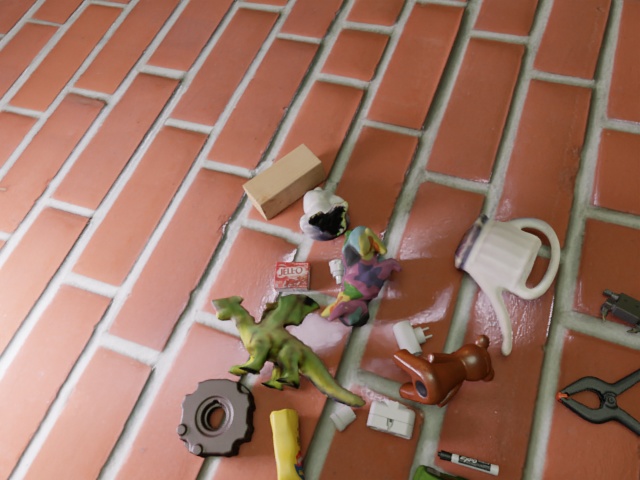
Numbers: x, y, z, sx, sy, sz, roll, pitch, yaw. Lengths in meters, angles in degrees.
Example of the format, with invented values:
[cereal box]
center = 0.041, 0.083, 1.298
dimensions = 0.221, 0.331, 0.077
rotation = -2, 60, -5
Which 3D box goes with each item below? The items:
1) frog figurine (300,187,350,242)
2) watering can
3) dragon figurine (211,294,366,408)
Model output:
[frog figurine]
center = 0.004, -0.069, 1.369
dimensions = 0.138, 0.121, 0.161
rotation = -41, 27, -4
[watering can]
center = 0.419, 0.075, 1.205
dimensions = 0.226, 0.102, 0.353
rotation = 26, 67, 22
[dragon figurine]
center = -0.071, 0.228, 1.207
dimensions = 0.411, 0.119, 0.248
rotation = 15, 56, 6
